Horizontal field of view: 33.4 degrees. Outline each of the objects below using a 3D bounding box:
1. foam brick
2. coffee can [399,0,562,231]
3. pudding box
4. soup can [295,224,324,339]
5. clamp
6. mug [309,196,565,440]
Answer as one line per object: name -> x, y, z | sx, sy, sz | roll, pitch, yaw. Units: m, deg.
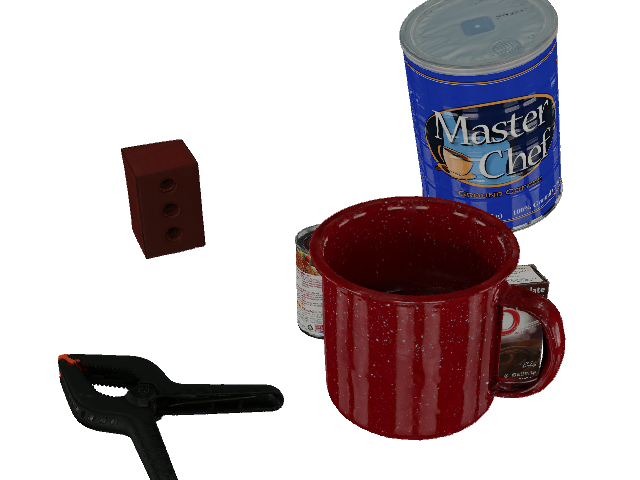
foam brick -> -0.127, -0.035, 0.867 | 0.053, 0.078, 0.051 | -13, 32, -17
coffee can -> 0.114, -0.089, 0.738 | 0.103, 0.140, 0.103 | -8, 40, 6
pudding box -> 0.121, 0.069, 0.853 | 0.113, 0.090, 0.039 | -7, 29, -12
soup can -> 0.009, 0.043, 1.105 | 0.068, 0.102, 0.068 | 0, 28, 0
clamp -> -0.149, 0.147, 0.973 | 0.210, 0.036, 0.164 | 24, 36, 31
mug -> 0.053, 0.039, 0.486 | 0.117, 0.081, 0.093 | 11, 32, 22
